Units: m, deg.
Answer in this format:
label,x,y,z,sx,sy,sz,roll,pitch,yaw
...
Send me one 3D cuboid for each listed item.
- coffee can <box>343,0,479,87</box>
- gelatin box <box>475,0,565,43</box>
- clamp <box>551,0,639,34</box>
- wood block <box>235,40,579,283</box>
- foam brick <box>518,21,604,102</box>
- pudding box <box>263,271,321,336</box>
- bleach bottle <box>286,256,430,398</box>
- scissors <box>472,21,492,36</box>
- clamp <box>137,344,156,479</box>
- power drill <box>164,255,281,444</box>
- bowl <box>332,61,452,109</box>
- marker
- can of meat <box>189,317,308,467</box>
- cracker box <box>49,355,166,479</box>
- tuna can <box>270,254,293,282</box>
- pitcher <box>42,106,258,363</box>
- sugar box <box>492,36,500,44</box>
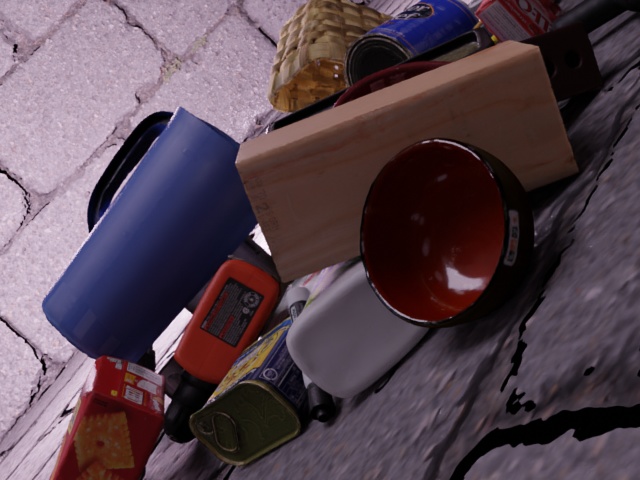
label,x,y,z,sx,sy,sz,roll,pitch,yaw
coffee can,0.107,-0.206,1.199,0.140,0.103,0.103,-38,1,-42
gelatin box,0.183,-0.190,0.931,0.030,0.089,0.073,-36,15,43
clamp,0.262,-0.216,0.845,0.120,0.039,0.172,-56,17,-13
wood block,0.055,-0.055,0.726,0.206,0.090,0.091,-21,12,3
foam brick,0.160,-0.124,0.799,0.078,0.053,0.051,-21,5,-13
pudding box,-0.002,0.052,0.944,0.090,0.039,0.113,-46,7,27
bleach bottle,0.037,0.025,0.812,0.103,0.068,0.250,-42,9,14
scissors,0.212,-0.260,1.055,0.201,0.016,0.096,-50,12,-22
clamp,-0.192,0.134,1.138,0.164,0.036,0.210,-116,25,-84
power drill,-0.091,0.097,0.963,0.184,0.057,0.188,-63,0,-12
bowl,0.089,-0.078,0.854,0.162,0.162,0.055,-56,-30,-40
marker,-0.007,0.081,0.769,0.020,0.020,0.121,-43,36,25
can of meat,-0.041,0.114,0.816,0.102,0.057,0.083,-38,12,42
cracker box,-0.203,0.216,0.907,0.214,0.072,0.164,-66,9,1
tuna can,-0.007,0.001,1.018,0.086,0.086,0.034,-47,11,8
pitcher,-0.161,-0.004,1.031,0.243,0.145,0.149,-51,17,-1
sugar box,0.163,-0.173,1.080,0.176,0.048,0.093,-48,9,9
